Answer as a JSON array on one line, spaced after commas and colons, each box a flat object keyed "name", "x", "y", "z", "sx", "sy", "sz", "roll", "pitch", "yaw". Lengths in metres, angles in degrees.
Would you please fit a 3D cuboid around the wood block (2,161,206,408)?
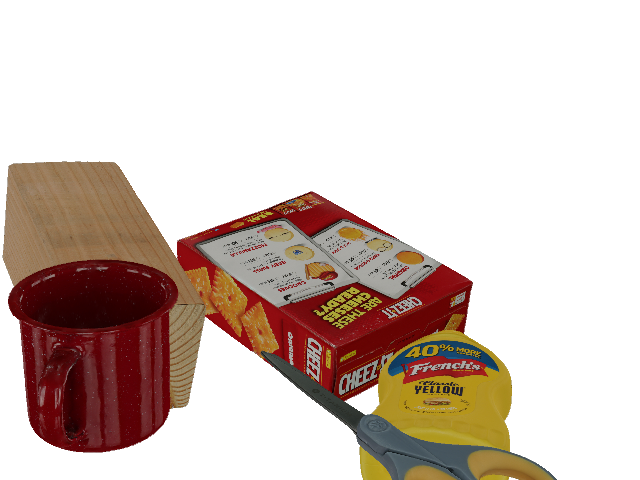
[{"name": "wood block", "x": -0.166, "y": 0.028, "z": 0.786, "sx": 0.090, "sy": 0.091, "sz": 0.206, "roll": -3, "pitch": 32, "yaw": -28}]

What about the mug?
[{"name": "mug", "x": -0.128, "y": 0.071, "z": 0.597, "sx": 0.093, "sy": 0.081, "sz": 0.117, "roll": 5, "pitch": 23, "yaw": 5}]

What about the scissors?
[{"name": "scissors", "x": 0.050, "y": 0.104, "z": 0.566, "sx": 0.096, "sy": 0.016, "sz": 0.202, "roll": -6, "pitch": 28, "yaw": -26}]

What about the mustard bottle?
[{"name": "mustard bottle", "x": 0.088, "y": 0.113, "z": 0.760, "sx": 0.096, "sy": 0.058, "sz": 0.191, "roll": -1, "pitch": 19, "yaw": 11}]

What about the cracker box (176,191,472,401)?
[{"name": "cracker box", "x": -0.001, "y": 0.045, "z": 0.946, "sx": 0.163, "sy": 0.072, "sz": 0.214, "roll": -22, "pitch": 38, "yaw": -36}]
